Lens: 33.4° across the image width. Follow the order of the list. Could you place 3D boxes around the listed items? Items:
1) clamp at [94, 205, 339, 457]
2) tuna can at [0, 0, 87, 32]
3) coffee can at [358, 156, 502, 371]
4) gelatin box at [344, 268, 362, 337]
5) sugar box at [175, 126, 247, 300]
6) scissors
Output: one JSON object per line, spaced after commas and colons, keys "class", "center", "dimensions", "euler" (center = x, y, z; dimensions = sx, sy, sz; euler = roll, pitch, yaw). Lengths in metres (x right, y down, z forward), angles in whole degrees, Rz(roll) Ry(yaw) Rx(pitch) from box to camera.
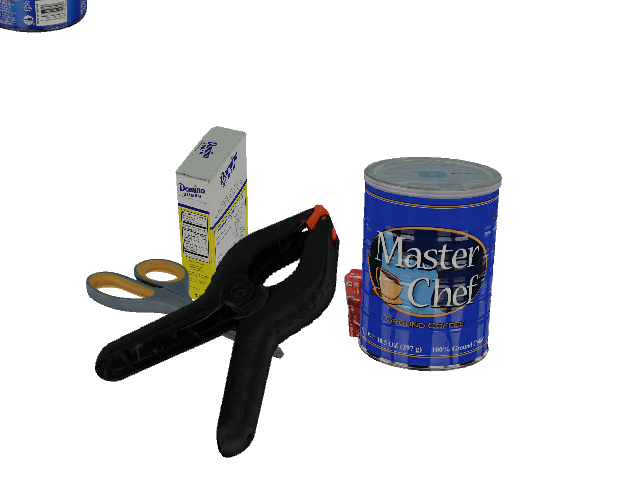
{"class": "clamp", "center": [-0.040, 0.050, 0.639], "dimensions": [0.120, 0.171, 0.039], "euler": [36, -20, 33]}
{"class": "tuna can", "center": [-0.229, -0.198, 0.849], "dimensions": [0.086, 0.034, 0.086], "euler": [4, 35, -3]}
{"class": "coffee can", "center": [0.082, 0.015, 0.817], "dimensions": [0.103, 0.140, 0.103], "euler": [1, 17, -1]}
{"class": "gelatin box", "center": [0.071, 0.082, 1.331], "dimensions": [0.073, 0.089, 0.030], "euler": [7, 29, 23]}
{"class": "sugar box", "center": [-0.114, -0.026, 1.144], "dimensions": [0.048, 0.176, 0.093], "euler": [14, 42, 16]}
{"class": "scissors", "center": [-0.101, 0.051, 0.891], "dimensions": [0.202, 0.016, 0.096], "euler": [13, 26, 22]}
